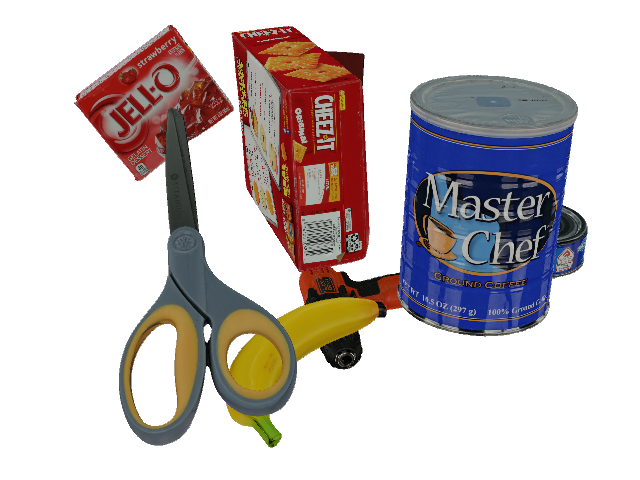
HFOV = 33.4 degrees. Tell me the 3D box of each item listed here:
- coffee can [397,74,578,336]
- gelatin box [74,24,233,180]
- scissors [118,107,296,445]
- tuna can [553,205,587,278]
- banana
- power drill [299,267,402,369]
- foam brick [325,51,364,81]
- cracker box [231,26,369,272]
[{"bbox_3d":[0.104,-0.024,0.687,0.103,0.140,0.103,2,26,-1],"label":"coffee can"},{"bbox_3d":[-0.119,-0.098,0.764,0.089,0.073,0.030,-36,21,3],"label":"gelatin box"},{"bbox_3d":[-0.052,0.012,0.556,0.096,0.201,0.016,5,-32,5],"label":"scissors"},{"bbox_3d":[0.184,-0.003,0.912,0.086,0.034,0.086,1,28,-1],"label":"tuna can"},{"bbox_3d":[-0.022,0.090,0.829,0.070,0.037,0.197,30,38,10],"label":"banana"},{"bbox_3d":[0.077,0.074,1.158,0.187,0.057,0.184,-4,28,-9],"label":"power drill"},{"bbox_3d":[0.003,-0.180,1.161,0.078,0.051,0.053,0,11,-16],"label":"foam brick"},{"bbox_3d":[-0.020,-0.092,0.970,0.072,0.164,0.214,-9,25,-13],"label":"cracker box"}]
